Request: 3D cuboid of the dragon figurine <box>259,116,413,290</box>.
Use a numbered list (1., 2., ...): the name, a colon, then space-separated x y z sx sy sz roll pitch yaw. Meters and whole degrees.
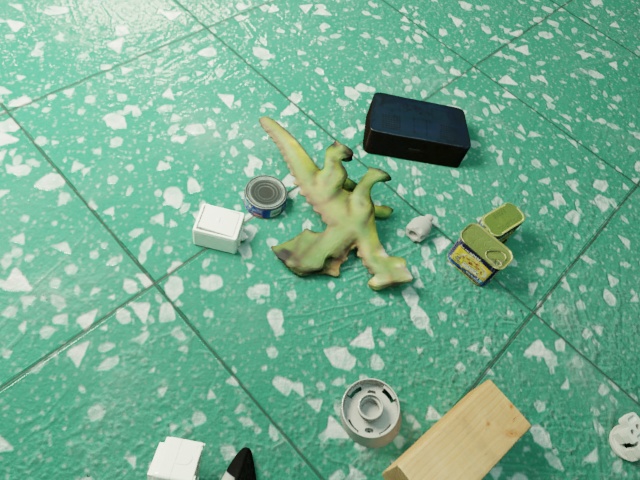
1. dragon figurine: 0.003 -0.049 0.970 0.411 0.247 0.120 31 -24 5
